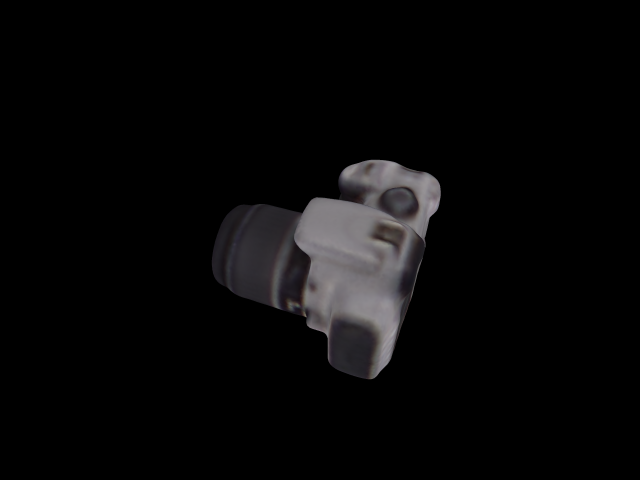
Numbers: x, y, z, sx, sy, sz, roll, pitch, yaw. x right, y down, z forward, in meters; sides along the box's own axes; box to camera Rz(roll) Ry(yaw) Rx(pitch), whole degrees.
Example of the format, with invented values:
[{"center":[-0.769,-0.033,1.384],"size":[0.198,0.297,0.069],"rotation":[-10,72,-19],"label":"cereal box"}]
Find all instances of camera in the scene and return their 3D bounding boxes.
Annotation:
[{"center":[0.004,0.001,0.400],"size":[0.136,0.101,0.143],"rotation":[15,55,11],"label":"camera"}]
